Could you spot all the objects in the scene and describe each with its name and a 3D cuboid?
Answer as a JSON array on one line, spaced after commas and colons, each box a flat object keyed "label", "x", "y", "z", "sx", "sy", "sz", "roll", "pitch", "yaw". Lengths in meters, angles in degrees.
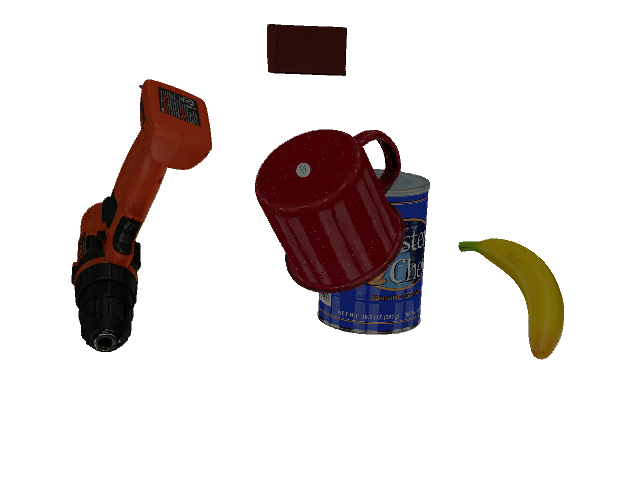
[{"label": "foam brick", "x": -0.015, "y": -0.202, "z": 1.132, "sx": 0.078, "sy": 0.051, "sz": 0.053, "roll": 0, "pitch": 12, "yaw": -12}, {"label": "coffee can", "x": 0.050, "y": 0.008, "z": 1.033, "sx": 0.103, "sy": 0.140, "sz": 0.103, "roll": 2, "pitch": 14, "yaw": -1}, {"label": "power drill", "x": -0.152, "y": -0.023, "z": 0.873, "sx": 0.057, "sy": 0.188, "sz": 0.184, "roll": 19, "pitch": 28, "yaw": -24}, {"label": "banana", "x": 0.216, "y": 0.052, "z": 1.129, "sx": 0.069, "sy": 0.037, "sz": 0.198, "roll": -28, "pitch": 38, "yaw": 0}, {"label": "mug", "x": 0.013, "y": -0.032, "z": 0.756, "sx": 0.093, "sy": 0.117, "sz": 0.081, "roll": 32, "pitch": -21, "yaw": 43}]
